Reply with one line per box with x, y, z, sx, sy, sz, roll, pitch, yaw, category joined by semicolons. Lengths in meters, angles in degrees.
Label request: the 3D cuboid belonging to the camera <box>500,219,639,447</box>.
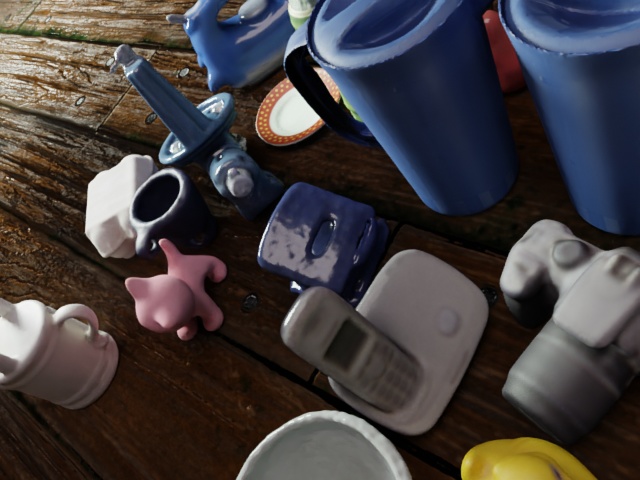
0.186;0.069;0.429;0.137;0.101;0.142;-49;49;-5;camera

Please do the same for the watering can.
-0.342;0.125;0.654;0.173;0.195;0.100;-50;49;-6;watering can

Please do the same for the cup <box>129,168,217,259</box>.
-0.177;-0.017;0.711;0.091;0.095;0.118;-2;60;31;cup

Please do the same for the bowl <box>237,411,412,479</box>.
0.011;0.228;0.452;0.167;0.075;0.167;-15;54;23;bowl

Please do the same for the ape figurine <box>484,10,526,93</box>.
0.188;-0.207;0.611;0.077;0.092;0.076;-29;50;13;ape figurine

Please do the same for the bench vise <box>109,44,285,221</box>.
-0.137;-0.136;0.679;0.206;0.220;0.121;26;76;40;bench vise

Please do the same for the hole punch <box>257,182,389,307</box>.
0.005;0.002;0.590;0.100;0.091;0.109;9;66;35;hole punch

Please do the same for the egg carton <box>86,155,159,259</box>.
-0.271;-0.048;0.806;0.107;0.070;0.150;-28;50;14;egg carton

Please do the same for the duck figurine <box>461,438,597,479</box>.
0.144;0.172;0.399;0.104;0.086;0.077;13;68;37;duck figurine

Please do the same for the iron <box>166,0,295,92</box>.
-0.089;-0.341;0.834;0.258;0.142;0.118;-35;49;7;iron

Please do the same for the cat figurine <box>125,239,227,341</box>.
-0.164;0.057;0.640;0.067;0.118;0.127;-20;52;19;cat figurine

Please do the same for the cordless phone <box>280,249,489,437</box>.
0.053;0.064;0.458;0.093;0.186;0.148;18;72;38;cordless phone
